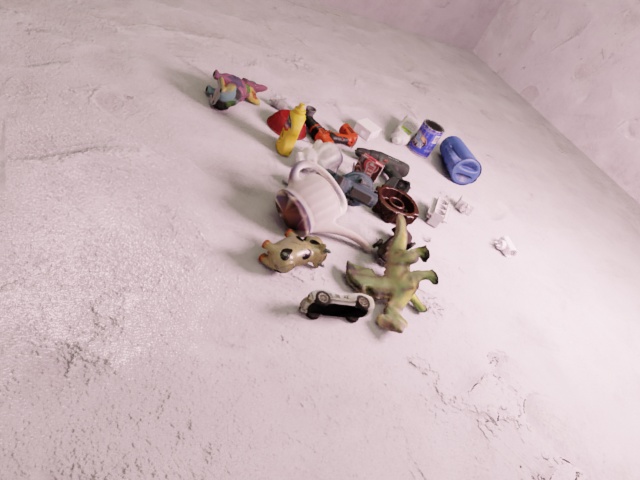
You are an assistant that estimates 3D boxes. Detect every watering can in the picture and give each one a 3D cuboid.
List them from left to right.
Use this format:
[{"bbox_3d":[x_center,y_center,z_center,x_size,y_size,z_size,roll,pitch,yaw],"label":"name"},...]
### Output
[{"bbox_3d":[0.005,-0.077,1.532,0.227,0.102,0.348,-31,86,-36],"label":"watering can"}]

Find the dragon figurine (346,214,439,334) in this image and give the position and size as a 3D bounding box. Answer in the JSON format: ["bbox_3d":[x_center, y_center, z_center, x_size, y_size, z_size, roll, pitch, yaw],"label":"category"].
[{"bbox_3d":[0.189,0.086,1.466,0.243,0.119,0.420,1,49,-20],"label":"dragon figurine"}]

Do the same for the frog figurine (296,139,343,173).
[{"bbox_3d":[-0.005,-0.291,1.788,0.158,0.121,0.140,18,55,-34],"label":"frog figurine"}]
